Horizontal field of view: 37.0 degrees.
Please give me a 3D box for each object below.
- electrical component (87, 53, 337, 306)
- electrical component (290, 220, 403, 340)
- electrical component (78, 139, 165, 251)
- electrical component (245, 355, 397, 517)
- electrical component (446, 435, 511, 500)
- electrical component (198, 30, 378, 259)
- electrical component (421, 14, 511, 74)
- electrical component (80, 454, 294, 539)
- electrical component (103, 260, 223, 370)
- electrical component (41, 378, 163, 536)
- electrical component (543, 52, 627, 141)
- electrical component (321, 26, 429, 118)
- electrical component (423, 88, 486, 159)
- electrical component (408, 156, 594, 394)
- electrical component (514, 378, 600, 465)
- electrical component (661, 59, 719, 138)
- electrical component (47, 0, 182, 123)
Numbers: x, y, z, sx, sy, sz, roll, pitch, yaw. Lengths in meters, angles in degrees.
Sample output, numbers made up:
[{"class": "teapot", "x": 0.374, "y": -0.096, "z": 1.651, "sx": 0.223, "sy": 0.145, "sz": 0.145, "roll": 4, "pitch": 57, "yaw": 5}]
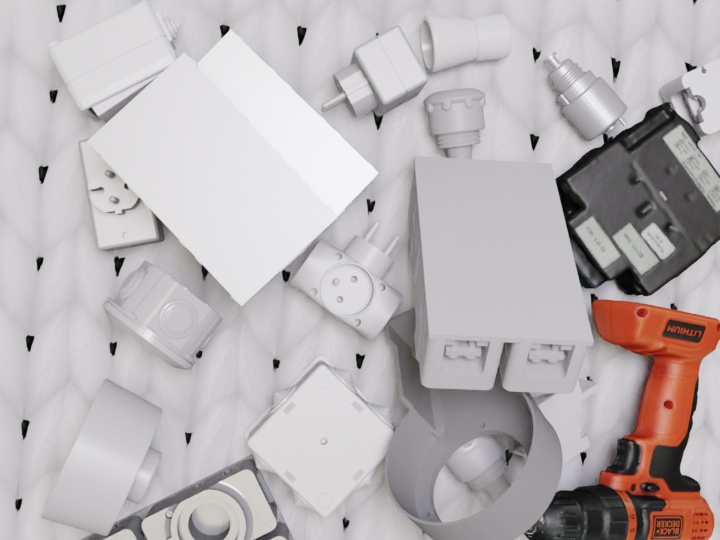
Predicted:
[{"class": "electrical component", "x": -0.099, "y": -0.060, "z": 0.743, "sx": 0.089, "sy": 0.062, "sz": 0.150, "roll": -43, "pitch": 92, "yaw": -2}, {"class": "electrical component", "x": 0.000, "y": 0.000, "z": 0.822, "sx": 0.077, "sy": 0.044, "sz": 0.079, "roll": 35, "pitch": 88, "yaw": -3}, {"class": "electrical component", "x": -0.179, "y": -0.059, "z": 0.795, "sx": 0.047, "sy": 0.076, "sz": 0.083, "roll": -10, "pitch": 90, "yaw": -4}, {"class": "electrical component", "x": -0.028, "y": 0.127, "z": 0.818, "sx": 0.100, "sy": 0.048, "sz": 0.099, "roll": 44, "pitch": 87, "yaw": -2}, {"class": "electrical component", "x": 0.093, "y": 0.149, "z": 0.828, "sx": 0.043, "sy": 0.043, "sz": 0.062, "roll": -38, "pitch": 94, "yaw": -3}, {"class": "electrical component", "x": -0.072, "y": -0.091, "z": 0.809, "sx": 0.150, "sy": 0.062, "sz": 0.089, "roll": 44, "pitch": 87, "yaw": -2}, {"class": "electrical component", "x": 0.084, "y": -0.177, "z": 0.831, "sx": 0.065, "sy": 0.044, "sz": 0.044, "roll": -8, "pitch": 90, "yaw": -8}, {"class": "electrical component", "x": -0.143, "y": 0.231, "z": 0.804, "sx": 0.186, "sy": 0.060, "sz": 0.105, "roll": -26, "pitch": 91, "yaw": -3}, {"class": "electrical component", "x": -0.146, "y": 0.034, "z": 0.796, "sx": 0.080, "sy": 0.080, "sz": 0.051, "roll": 37, "pitch": 82, "yaw": -3}, {"class": "electrical component", "x": -0.180, "y": 0.140, "z": 0.781, "sx": 0.060, "sy": 0.108, "sz": 0.108, "roll": 25, "pitch": 88, "yaw": -9}, {"class": "electrical component", "x": 0.172, "y": -0.136, "z": 0.835, "sx": 0.040, "sy": 0.040, "sz": 0.078, "roll": -41, "pitch": 92, "yaw": -3}, {"class": "electrical component", "x": 0.005, "y": -0.140, "z": 0.812, "sx": 0.077, "sy": 0.066, "sz": 0.047, "roll": -30, "pitch": 92, "yaw": -3}, {"class": "electrical component", "x": 0.075, "y": -0.108, "z": 0.828, "sx": 0.048, "sy": 0.048, "sz": 0.062, "roll": -7, "pitch": 98, "yaw": -4}, {"class": "electrical component", "x": 0.092, "y": 0.002, "z": 0.768, "sx": 0.105, "sy": 0.186, "sz": 0.060, "roll": 3, "pitch": 133, "yaw": -4}, {"class": "electrical component", "x": 0.143, "y": 0.114, "z": 0.821, "sx": 0.081, "sy": 0.042, "sz": 0.063, "roll": -28, "pitch": 110, "yaw": -26}, {"class": "electrical component", "x": 0.288, "y": -0.140, "z": 0.835, "sx": 0.089, "sy": 0.056, "sz": 0.050, "roll": -23, "pitch": 91, "yaw": -3}, {"class": "electrical component", "x": -0.172, "y": -0.155, "z": 0.803, "sx": 0.096, "sy": 0.062, "sz": 0.061, "roll": -27, "pitch": 92, "yaw": -3}]
